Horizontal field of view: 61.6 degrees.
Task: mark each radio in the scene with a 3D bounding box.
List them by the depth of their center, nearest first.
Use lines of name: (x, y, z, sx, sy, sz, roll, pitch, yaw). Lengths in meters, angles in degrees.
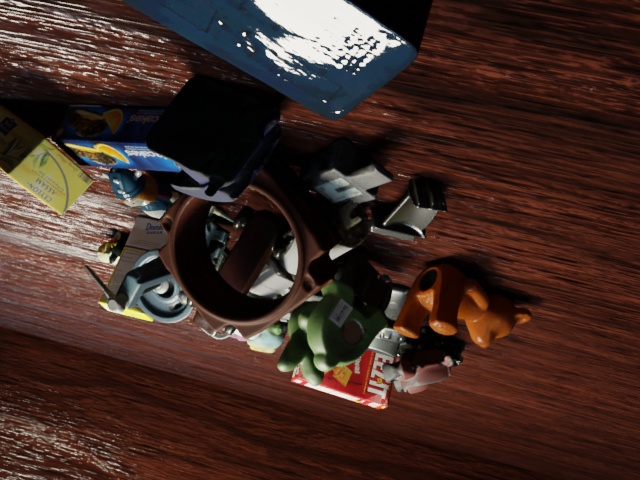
radio: (-0.040, -0.195, 0.419, 0.229, 0.073, 0.131, 27, 154, -18)

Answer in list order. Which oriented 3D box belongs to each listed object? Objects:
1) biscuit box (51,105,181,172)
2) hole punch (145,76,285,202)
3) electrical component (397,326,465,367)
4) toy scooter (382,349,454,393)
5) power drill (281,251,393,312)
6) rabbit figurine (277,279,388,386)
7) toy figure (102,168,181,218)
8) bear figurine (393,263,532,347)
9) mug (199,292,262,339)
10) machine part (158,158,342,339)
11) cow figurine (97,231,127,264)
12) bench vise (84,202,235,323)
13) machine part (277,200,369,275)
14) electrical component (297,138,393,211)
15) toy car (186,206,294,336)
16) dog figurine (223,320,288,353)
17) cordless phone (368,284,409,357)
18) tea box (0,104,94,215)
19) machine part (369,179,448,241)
biscuit box: (-0.238, -0.129, 0.687, 0.203, 0.059, 0.062, 6, 153, 21)
hole punch: (-0.110, -0.101, 0.595, 0.116, 0.142, 0.092, 25, 156, 14)
electrical component: (0.226, 0.233, 1.165, 0.134, 0.058, 0.115, 23, 152, -15)
toy scooter: (0.204, 0.259, 1.076, 0.135, 0.075, 0.183, -17, 158, 11)
power drill: (0.024, 0.091, 0.950, 0.207, 0.086, 0.231, -6, 136, 46)
rabbit figurine: (0.005, 0.150, 0.860, 0.121, 0.159, 0.170, 32, 163, -22)
toy figure: (-0.254, -0.068, 0.787, 0.064, 0.058, 0.154, -30, 165, 10)
bear figurine: (0.233, 0.124, 0.856, 0.195, 0.132, 0.120, 35, 152, -24)
mug: (-0.139, 0.118, 0.867, 0.107, 0.109, 0.081, 39, -174, -10)
machine part: (-0.092, 0.008, 0.688, 0.201, 0.087, 0.201, -37, 88, 23)
cow figurine: (-0.377, 0.029, 1.091, 0.167, 0.068, 0.098, 12, 150, 0)
bench vise: (-0.230, 0.044, 0.825, 0.129, 0.240, 0.223, 40, 111, 7)
machine part: (-0.002, -0.002, 0.787, 0.079, 0.079, 0.243, 25, 153, -18)
electrical component: (0.036, -0.081, 0.637, 0.074, 0.048, 0.119, 30, 152, -28)
toy car: (-0.117, 0.047, 0.785, 0.089, 0.202, 0.053, 32, -171, 8)
dog figurine: (-0.191, 0.145, 1.164, 0.192, 0.108, 0.219, 13, 157, 48)
cordless phone: (0.106, 0.137, 1.038, 0.147, 0.089, 0.184, 11, 143, 15)
tea box: (-0.401, -0.115, 0.734, 0.170, 0.068, 0.098, 32, 166, 35)
machine part: (0.114, -0.033, 0.699, 0.084, 0.039, 0.139, 20, 156, -9)
